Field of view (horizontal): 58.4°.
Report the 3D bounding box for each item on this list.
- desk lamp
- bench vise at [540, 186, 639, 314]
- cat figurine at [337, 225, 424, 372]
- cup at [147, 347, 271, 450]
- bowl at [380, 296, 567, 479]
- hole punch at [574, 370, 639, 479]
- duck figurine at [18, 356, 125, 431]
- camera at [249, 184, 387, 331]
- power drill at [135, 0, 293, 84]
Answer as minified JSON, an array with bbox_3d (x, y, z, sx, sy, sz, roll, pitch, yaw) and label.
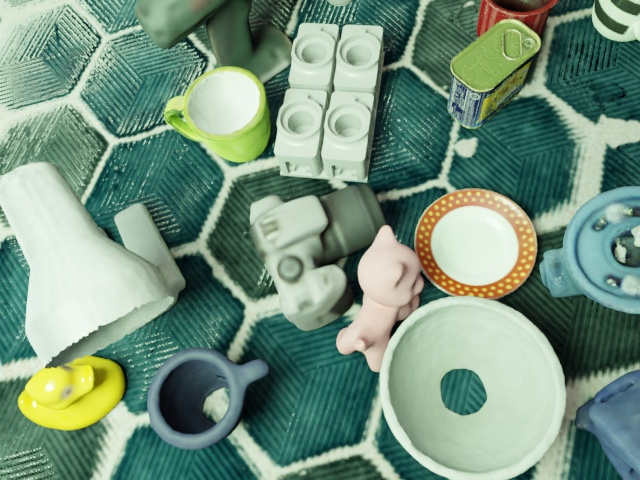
[{"bbox_3d":[-0.218,0.027,0.560,0.118,0.214,0.203,-31,69,-5],"label":"desk lamp"},{"bbox_3d":[0.320,-0.012,0.508,0.207,0.220,0.121,-21,68,-1],"label":"bench vise"},{"bbox_3d":[0.061,0.057,0.567,0.067,0.118,0.128,21,73,14],"label":"cat figurine"},{"bbox_3d":[-0.097,0.152,0.562,0.118,0.095,0.091,-25,68,-3],"label":"cup"},{"bbox_3d":[0.140,0.143,0.549,0.167,0.075,0.167,-2,69,6],"label":"bowl"},{"bbox_3d":[0.304,0.166,0.512,0.108,0.091,0.101,-29,69,-4],"label":"hole punch"},{"bbox_3d":[-0.265,0.153,0.586,0.104,0.086,0.077,-16,68,1],"label":"duck figurine"},{"bbox_3d":[0.006,0.002,0.604,0.137,0.101,0.143,-23,68,-2],"label":"camera"},{"bbox_3d":[-0.091,-0.277,0.663,0.230,0.208,0.075,-39,70,-8],"label":"power drill"}]
